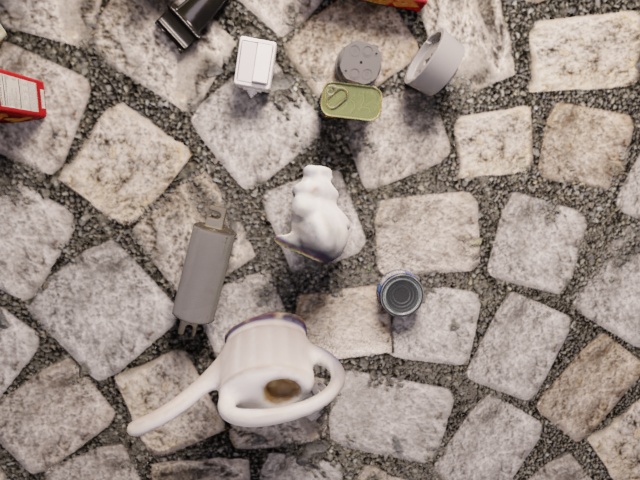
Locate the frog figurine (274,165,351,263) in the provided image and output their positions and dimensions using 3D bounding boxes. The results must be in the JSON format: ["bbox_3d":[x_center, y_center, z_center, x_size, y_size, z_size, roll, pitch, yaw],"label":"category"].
[{"bbox_3d":[0.003,-0.045,0.903,0.136,0.123,0.160,26,87,-41],"label":"frog figurine"}]

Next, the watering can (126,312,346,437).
[{"bbox_3d":[-0.134,0.226,0.875,0.348,0.229,0.102,-7,118,-3],"label":"watering can"}]
